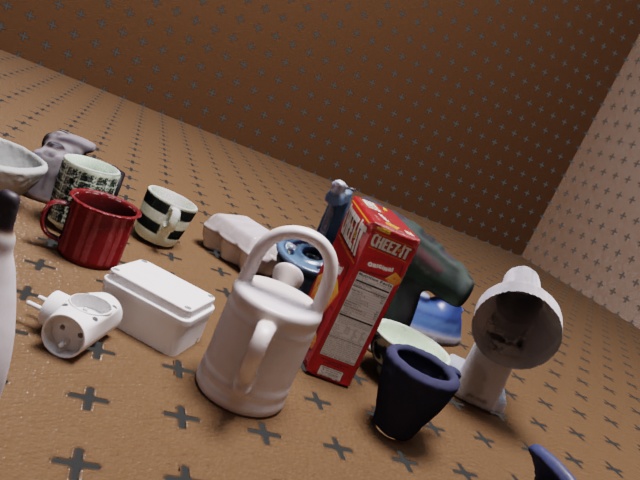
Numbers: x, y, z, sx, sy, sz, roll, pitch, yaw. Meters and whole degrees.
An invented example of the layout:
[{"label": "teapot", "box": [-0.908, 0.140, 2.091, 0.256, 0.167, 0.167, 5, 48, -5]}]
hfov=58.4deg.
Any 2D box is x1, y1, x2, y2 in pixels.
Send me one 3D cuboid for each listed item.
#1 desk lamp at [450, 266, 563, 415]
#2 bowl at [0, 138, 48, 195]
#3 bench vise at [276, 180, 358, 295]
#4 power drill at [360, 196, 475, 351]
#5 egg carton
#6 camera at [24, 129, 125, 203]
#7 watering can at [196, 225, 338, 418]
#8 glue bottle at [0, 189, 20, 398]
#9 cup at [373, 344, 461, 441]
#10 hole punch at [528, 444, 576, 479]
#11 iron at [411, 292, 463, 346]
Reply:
[{"label": "desk lamp", "box": [0.269, 0.145, 0.858, 0.117, 0.213, 0.203, 26, 12, 10]}, {"label": "bowl", "box": [-0.476, -0.097, 0.794, 0.167, 0.075, 0.167, 23, 12, -5]}, {"label": "bench vise", "box": [-0.002, -0.001, 0.946, 0.121, 0.220, 0.207, 24, 12, -2]}, {"label": "power drill", "box": [0.113, 0.067, 0.901, 0.229, 0.208, 0.076, 29, 13, 20]}, {"label": "egg carton", "box": [-0.134, 0.006, 1.021, 0.150, 0.069, 0.107, 31, 14, 28]}, {"label": "camera", "box": [-0.399, -0.115, 0.952, 0.137, 0.101, 0.143, 20, 13, -19]}, {"label": "watering can", "box": [-0.050, 0.072, 0.602, 0.101, 0.194, 0.172, 19, 13, -24]}, {"label": "glue bottle", "box": [-0.244, 0.043, 0.406, 0.078, 0.173, 0.037, 29, 13, 21]}, {"label": "cup", "box": [0.112, 0.184, 0.674, 0.118, 0.095, 0.091, 14, 16, -40]}, {"label": "hole punch", "box": [0.253, 0.272, 0.577, 0.101, 0.091, 0.108, 20, 13, -19]}, {"label": "iron", "box": [0.184, 0.100, 1.056, 0.259, 0.141, 0.118, 19, 13, -22]}]
